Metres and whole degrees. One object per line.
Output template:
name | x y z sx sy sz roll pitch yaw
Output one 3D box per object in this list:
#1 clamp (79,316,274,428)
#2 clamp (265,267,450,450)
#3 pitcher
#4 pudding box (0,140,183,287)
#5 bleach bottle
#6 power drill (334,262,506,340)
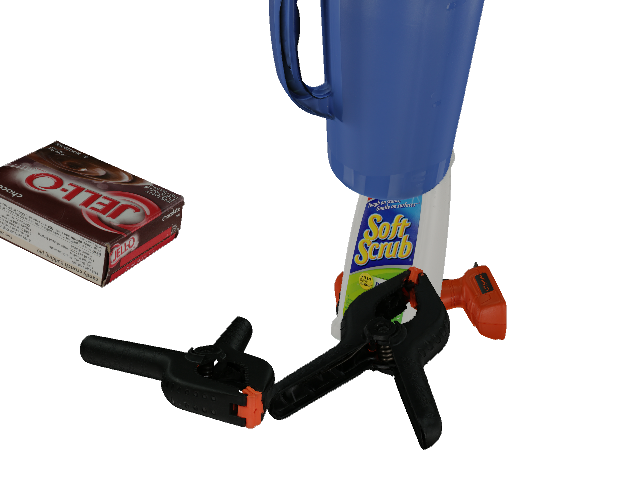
clamp | -0.092 0.108 0.916 0.164 0.036 0.210 -9 16 -34
clamp | 0.052 0.080 0.748 0.120 0.039 0.171 19 43 24
pitcher | 0.051 -0.148 0.854 0.149 0.243 0.144 16 48 14
pudding box | -0.163 -0.020 0.718 0.114 0.039 0.089 22 29 17
bleach bottle | 0.071 -0.020 1.004 0.103 0.251 0.067 15 20 32
power drill | 0.110 0.082 1.204 0.187 0.057 0.184 -3 27 -3
